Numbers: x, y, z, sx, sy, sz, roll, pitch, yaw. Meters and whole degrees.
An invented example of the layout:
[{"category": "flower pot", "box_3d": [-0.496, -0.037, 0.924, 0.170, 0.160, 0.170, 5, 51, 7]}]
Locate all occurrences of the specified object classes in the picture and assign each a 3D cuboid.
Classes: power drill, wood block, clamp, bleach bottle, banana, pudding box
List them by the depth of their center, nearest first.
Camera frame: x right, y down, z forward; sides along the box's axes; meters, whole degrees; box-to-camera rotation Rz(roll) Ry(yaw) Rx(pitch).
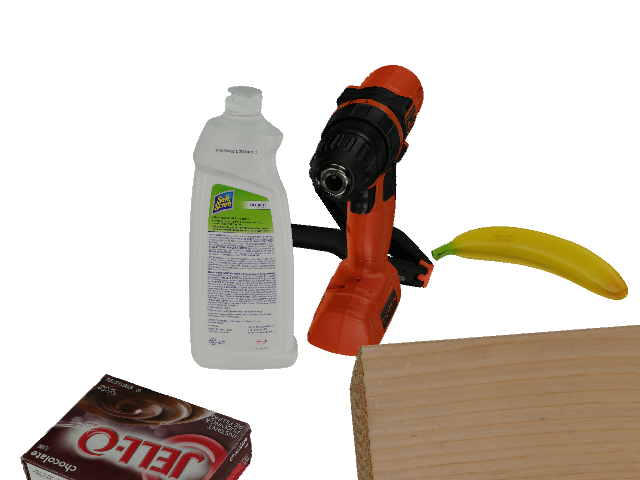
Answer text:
[{"category": "wood block", "box_3d": [0.123, 0.101, 0.559, 0.206, 0.091, 0.090, -4, -22, -4]}, {"category": "pudding box", "box_3d": [-0.112, 0.136, 0.661, 0.114, 0.039, 0.089, 13, 33, 22]}, {"category": "power drill", "box_3d": [0.029, -0.015, 0.753, 0.057, 0.188, 0.184, 13, 29, 13]}, {"category": "bleach bottle", "box_3d": [-0.064, -0.010, 0.945, 0.102, 0.251, 0.068, 0, 22, -11]}, {"category": "banana", "box_3d": [0.216, 0.019, 1.073, 0.198, 0.037, 0.069, 11, 47, 26]}, {"category": "clamp", "box_3d": [0.032, 0.000, 1.261, 0.210, 0.036, 0.164, 32, 39, 23]}]
